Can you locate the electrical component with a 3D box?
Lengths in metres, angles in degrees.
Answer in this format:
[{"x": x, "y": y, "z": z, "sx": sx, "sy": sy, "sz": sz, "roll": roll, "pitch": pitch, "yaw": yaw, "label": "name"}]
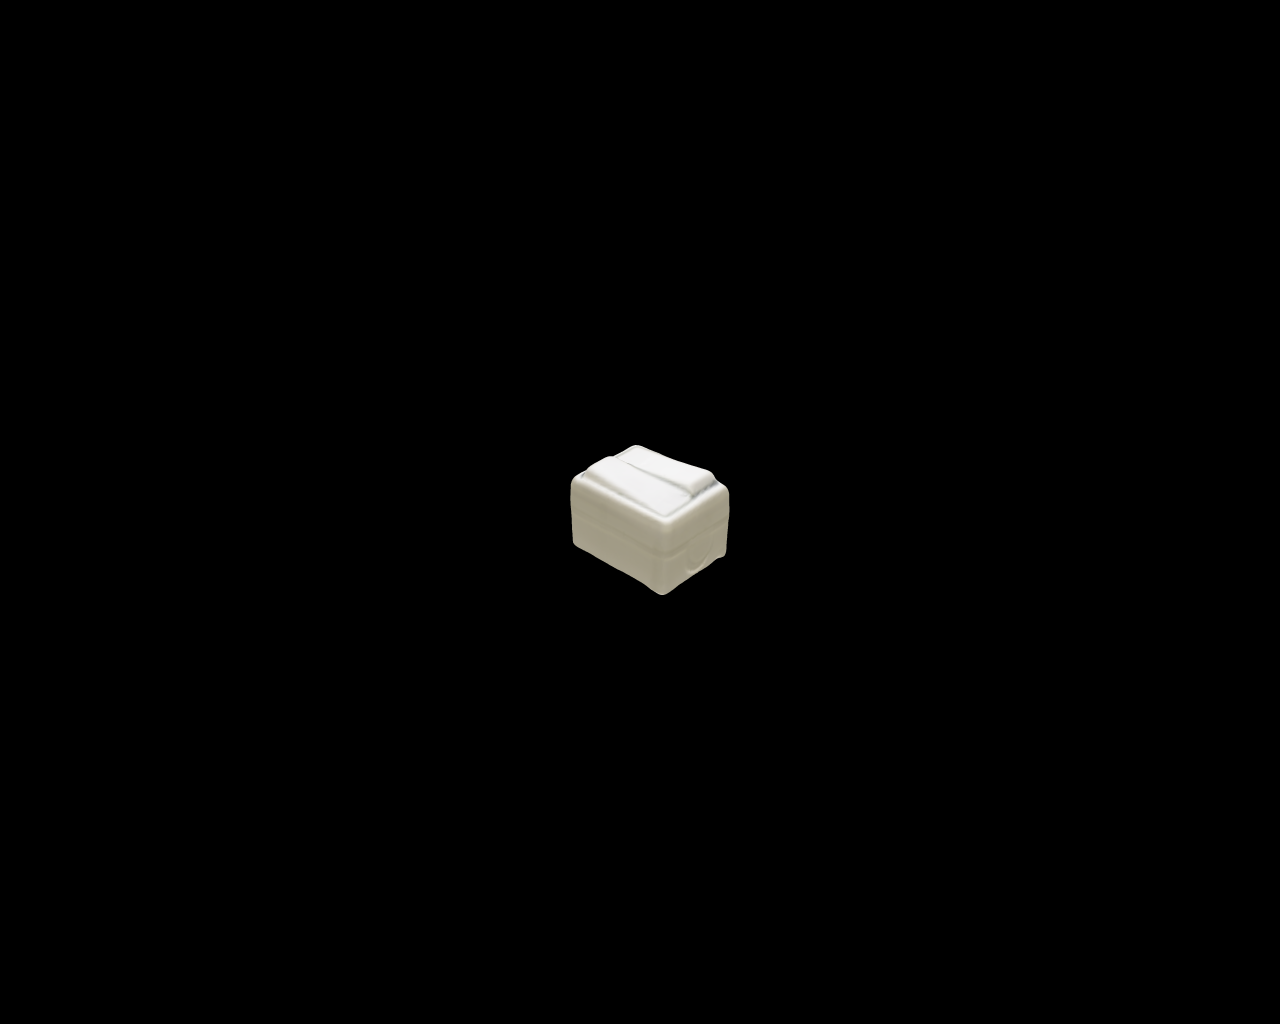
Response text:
[{"x": 0.001, "y": -0.003, "z": 0.650, "sx": 0.096, "sy": 0.061, "sz": 0.062, "roll": 27, "pitch": 42, "yaw": 36, "label": "electrical component"}]
